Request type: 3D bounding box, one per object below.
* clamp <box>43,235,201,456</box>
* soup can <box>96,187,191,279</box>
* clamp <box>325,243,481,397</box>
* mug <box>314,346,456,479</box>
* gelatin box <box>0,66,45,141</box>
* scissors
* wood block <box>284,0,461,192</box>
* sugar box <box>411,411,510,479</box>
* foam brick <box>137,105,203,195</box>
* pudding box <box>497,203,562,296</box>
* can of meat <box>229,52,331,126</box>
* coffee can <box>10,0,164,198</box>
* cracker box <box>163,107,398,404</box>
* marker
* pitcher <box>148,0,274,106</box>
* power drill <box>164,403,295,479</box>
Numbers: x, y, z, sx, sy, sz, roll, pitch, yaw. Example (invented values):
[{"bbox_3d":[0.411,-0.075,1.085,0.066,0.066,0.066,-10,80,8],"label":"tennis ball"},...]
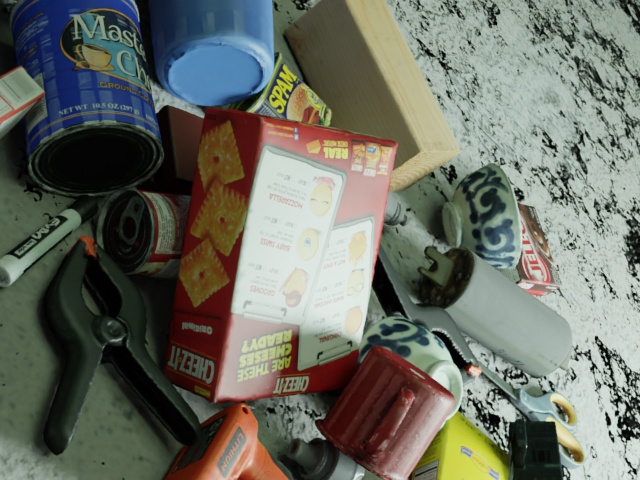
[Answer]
[{"bbox_3d":[-0.147,0.079,0.773,0.120,0.039,0.171,19,49,-41],"label":"clamp"},{"bbox_3d":[-0.117,-0.004,0.851,0.102,0.069,0.068,4,59,-49],"label":"soup can"},{"bbox_3d":[0.083,0.085,1.021,0.209,0.036,0.164,23,67,-42],"label":"clamp"},{"bbox_3d":[0.055,0.139,0.852,0.093,0.081,0.117,33,2,6],"label":"mug"},{"bbox_3d":[-0.246,-0.079,0.754,0.030,0.073,0.089,49,36,-8],"label":"gelatin box"},{"bbox_3d":[0.227,0.167,1.170,0.201,0.016,0.096,49,34,-11],"label":"scissors"},{"bbox_3d":[0.057,-0.163,1.169,0.090,0.091,0.206,-6,67,-53],"label":"wood block"},{"bbox_3d":[0.123,0.245,0.956,0.093,0.048,0.176,40,36,-21],"label":"sugar box"},{"bbox_3d":[-0.122,-0.066,0.908,0.051,0.053,0.078,18,49,-41],"label":"foam brick"},{"bbox_3d":[0.240,0.010,1.293,0.089,0.039,0.113,9,56,-47],"label":"pudding box"},{"bbox_3d":[-0.039,-0.121,1.052,0.084,0.058,0.102,44,37,-22],"label":"can of meat"},{"bbox_3d":[-0.183,-0.119,0.834,0.102,0.103,0.140,14,52,-44],"label":"coffee can"},{"bbox_3d":[-0.031,0.012,0.846,0.163,0.072,0.214,3,100,-49],"label":"cracker box"},{"bbox_3d":[-0.201,-0.002,0.792,0.020,0.020,0.121,50,35,-8],"label":"marker"},{"bbox_3d":[-0.101,-0.249,1.027,0.149,0.145,0.243,4,60,-19],"label":"pitcher"},{"bbox_3d":[-0.035,0.226,0.775,0.187,0.057,0.184,49,32,-14],"label":"power drill"}]
